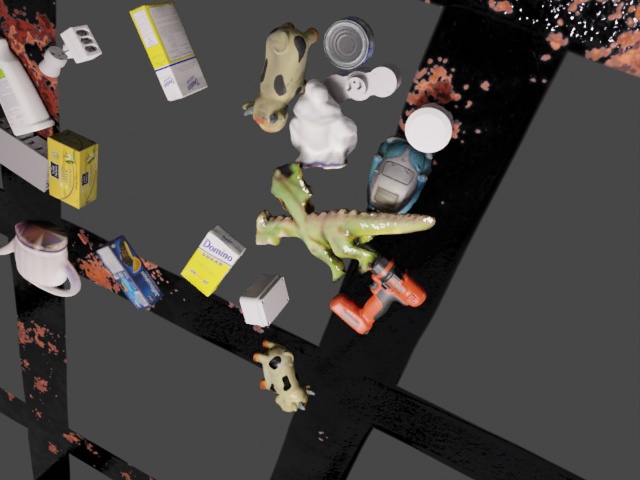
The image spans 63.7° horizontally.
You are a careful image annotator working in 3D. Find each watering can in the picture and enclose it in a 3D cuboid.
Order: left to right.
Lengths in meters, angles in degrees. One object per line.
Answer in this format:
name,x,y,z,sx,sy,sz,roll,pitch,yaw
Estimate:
watering can,-0.825,0.034,1.463,0.349,0.219,0.106,26,34,9

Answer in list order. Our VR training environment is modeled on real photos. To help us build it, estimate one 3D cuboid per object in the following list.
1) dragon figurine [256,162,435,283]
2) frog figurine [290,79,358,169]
dragon figurine,0.003,-0.049,0.976,0.241,0.125,0.405,42,-38,-16
frog figurine,0.001,-0.217,0.939,0.124,0.156,0.138,-27,31,-36
